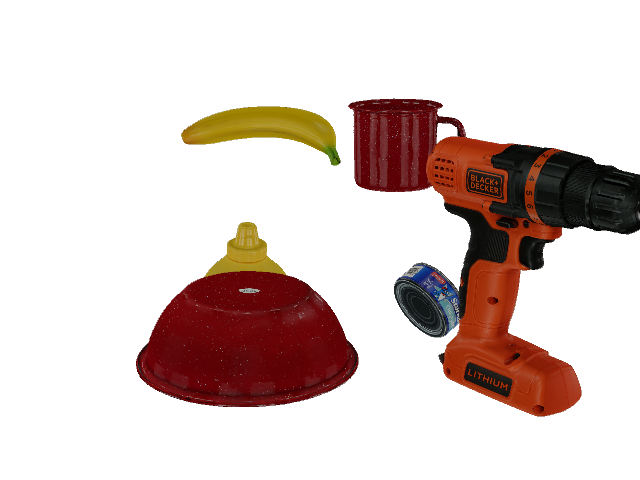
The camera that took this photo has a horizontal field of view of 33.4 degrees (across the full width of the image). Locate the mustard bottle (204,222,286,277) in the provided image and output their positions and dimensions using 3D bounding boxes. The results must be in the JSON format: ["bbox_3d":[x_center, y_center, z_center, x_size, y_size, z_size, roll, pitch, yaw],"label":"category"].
[{"bbox_3d":[-0.078,0.072,1.109,0.096,0.192,0.058,-3,23,-14],"label":"mustard bottle"}]

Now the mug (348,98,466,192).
[{"bbox_3d":[0.086,-0.095,1.058,0.117,0.081,0.093,1,14,6],"label":"mug"}]

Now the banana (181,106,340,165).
[{"bbox_3d":[-0.063,-0.131,1.253,0.198,0.037,0.069,8,41,17],"label":"banana"}]

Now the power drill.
[{"bbox_3d":[0.151,0.025,0.759,0.057,0.188,0.185,-13,21,-37],"label":"power drill"}]

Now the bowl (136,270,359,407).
[{"bbox_3d":[-0.052,0.061,0.767,0.162,0.055,0.162,1,16,0],"label":"bowl"}]

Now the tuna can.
[{"bbox_3d":[0.125,0.070,1.235,0.033,0.086,0.086,-37,17,-24],"label":"tuna can"}]
